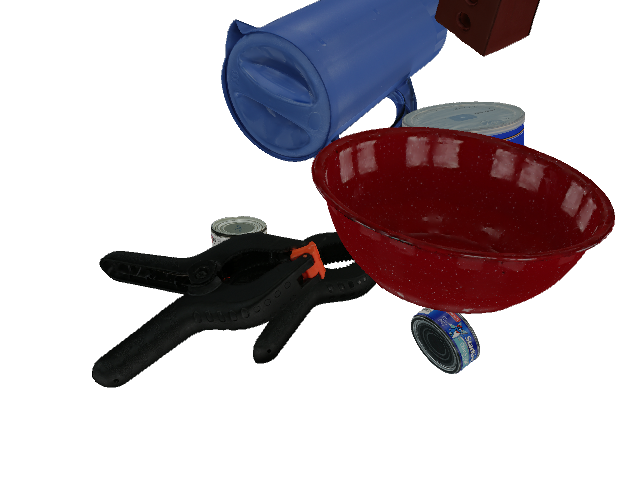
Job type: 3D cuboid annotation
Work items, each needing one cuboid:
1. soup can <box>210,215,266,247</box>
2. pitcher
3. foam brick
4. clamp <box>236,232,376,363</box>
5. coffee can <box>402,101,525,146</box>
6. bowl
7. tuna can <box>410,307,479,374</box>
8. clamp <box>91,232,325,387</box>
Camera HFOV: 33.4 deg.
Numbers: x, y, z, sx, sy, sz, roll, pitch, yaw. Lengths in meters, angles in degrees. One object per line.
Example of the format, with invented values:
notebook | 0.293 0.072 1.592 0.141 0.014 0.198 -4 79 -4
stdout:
soup can | -0.097 0.029 1.271 0.068 0.102 0.068 0 21 0
pitcher | 0.031 -0.178 1.077 0.145 0.149 0.242 16 38 35
foam brick | 0.121 -0.179 0.745 0.051 0.078 0.053 -31 60 -30
clamp | -0.013 0.042 1.028 0.209 0.036 0.165 -16 38 -19
coffee can | 0.125 -0.040 0.918 0.103 0.140 0.103 -5 19 2
bowl | 0.072 -0.007 0.578 0.162 0.055 0.162 6 27 -3
tuna can | 0.147 0.116 1.268 0.033 0.086 0.086 -34 15 -23
clamp | -0.083 0.043 0.737 0.172 0.120 0.039 -11 -40 15
